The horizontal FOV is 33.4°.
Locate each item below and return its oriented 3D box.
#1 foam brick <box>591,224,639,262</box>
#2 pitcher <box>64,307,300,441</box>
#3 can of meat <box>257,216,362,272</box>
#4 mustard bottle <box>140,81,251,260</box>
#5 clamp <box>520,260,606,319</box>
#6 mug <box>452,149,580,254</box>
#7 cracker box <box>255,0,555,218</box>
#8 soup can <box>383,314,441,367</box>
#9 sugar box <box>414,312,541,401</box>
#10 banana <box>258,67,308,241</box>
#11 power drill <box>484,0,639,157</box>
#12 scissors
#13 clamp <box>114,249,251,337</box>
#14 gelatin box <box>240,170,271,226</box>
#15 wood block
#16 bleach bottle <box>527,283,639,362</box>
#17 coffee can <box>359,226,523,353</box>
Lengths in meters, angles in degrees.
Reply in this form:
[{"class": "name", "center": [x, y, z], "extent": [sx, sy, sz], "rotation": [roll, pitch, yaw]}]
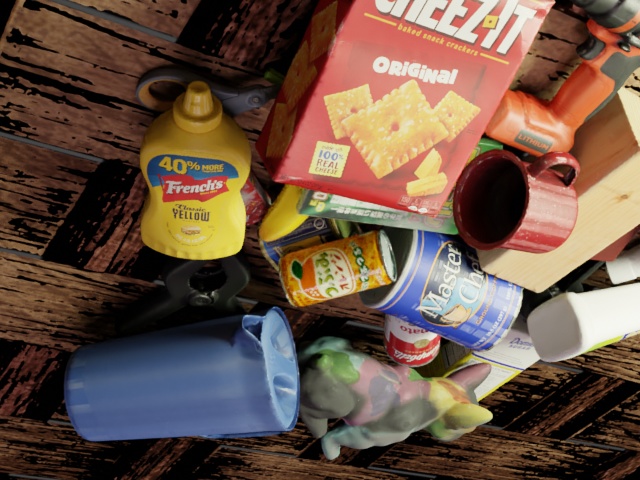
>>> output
[{"class": "foam brick", "center": [0.300, -0.021, 1.131], "extent": [0.053, 0.051, 0.078], "rotation": [6, 141, -17]}, {"class": "pitcher", "center": [-0.146, 0.162, 1.172], "extent": [0.243, 0.149, 0.145], "rotation": [-9, -179, 13]}, {"class": "can of meat", "center": [-0.007, 0.001, 1.094], "extent": [0.084, 0.057, 0.102], "rotation": [-18, 143, 15]}, {"class": "mustard bottle", "center": [-0.109, -0.063, 0.938], "extent": [0.096, 0.058, 0.192], "rotation": [7, 139, -3]}, {"class": "clamp", "center": [0.261, 0.053, 1.233], "extent": [0.120, 0.039, 0.171], "rotation": [-1, 143, -9]}, {"class": "mug", "center": [0.191, -0.039, 0.983], "extent": [0.081, 0.093, 0.117], "rotation": [10, 133, -39]}, {"class": "cracker box", "center": [0.065, -0.132, 0.862], "extent": [0.164, 0.072, 0.214], "rotation": [13, 119, -27]}, {"class": "soup can", "center": [0.109, 0.092, 1.230], "extent": [0.068, 0.068, 0.102], "rotation": [-6, 143, -4]}, {"class": "sugar box", "center": [0.205, 0.150, 1.348], "extent": [0.093, 0.048, 0.176], "rotation": [20, 132, -32]}, {"class": "banana", "center": [-0.019, -0.075, 0.990], "extent": [0.069, 0.037, 0.198], "rotation": [11, 130, 7]}, {"class": "power drill", "center": [0.223, -0.156, 0.928], "extent": [0.184, 0.057, 0.188], "rotation": [18, 136, -32]}, {"class": "scissors", "center": [-0.072, -0.133, 0.912], "extent": [0.202, 0.016, 0.096], "rotation": [-23, 132, 26]}, {"class": "clamp", "center": [-0.139, 0.054, 1.153], "extent": [0.164, 0.036, 0.210], "rotation": [-1, 147, -11]}, {"class": "gelatin box", "center": [-0.100, -0.038, 1.042], "extent": [0.089, 0.030, 0.073], "rotation": [-18, 142, 11]}, {"class": "wood block", "center": [0.253, -0.045, 1.058], "extent": [0.090, 0.090, 0.206], "rotation": [21, 135, -32]}, {"class": "bleach bottle", "center": [0.368, 0.080, 1.236], "extent": [0.250, 0.068, 0.103], "rotation": [-11, 165, -25]}, {"class": "coffee can", "center": [0.126, 0.047, 1.121], "extent": [0.140, 0.102, 0.103], "rotation": [24, 134, -20]}]
